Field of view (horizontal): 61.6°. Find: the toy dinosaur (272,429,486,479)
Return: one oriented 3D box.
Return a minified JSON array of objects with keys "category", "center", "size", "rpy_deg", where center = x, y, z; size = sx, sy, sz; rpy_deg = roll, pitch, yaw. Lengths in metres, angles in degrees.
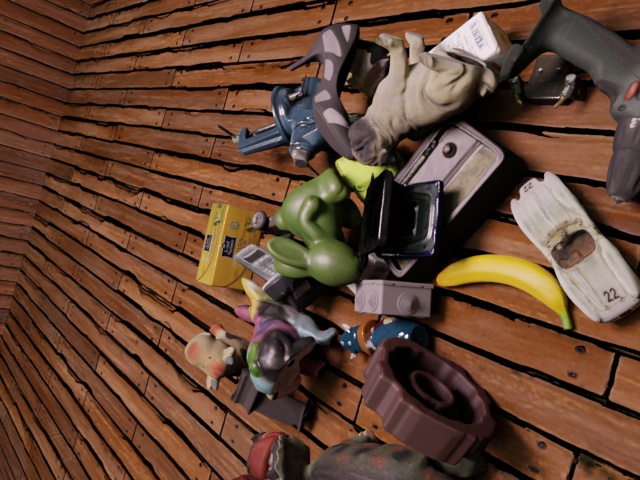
[{"category":"toy dinosaur","center":[0.076,0.315,0.697],"size":[0.405,0.192,0.131],"rpy_deg":[-21,67,43]}]

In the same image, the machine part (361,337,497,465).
[{"category":"machine part","center":[0.135,0.199,0.678],"size":[0.180,0.179,0.056],"rpy_deg":[45,116,43]}]

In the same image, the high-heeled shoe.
[{"category":"high-heeled shoe","center":[0.047,-0.250,0.888],"size":[0.145,0.086,0.249],"rpy_deg":[-27,69,-2]}]

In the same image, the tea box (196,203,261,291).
[{"category":"tea box","center":[-0.187,0.015,1.125],"size":[0.068,0.098,0.169],"rpy_deg":[10,88,48]}]

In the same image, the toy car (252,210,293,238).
[{"category":"toy car","center":[-0.044,-0.044,0.996],"size":[0.202,0.089,0.053],"rpy_deg":[-12,71,46]}]

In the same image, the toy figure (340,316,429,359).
[{"category":"toy figure","center":[0.094,0.152,0.821],"size":[0.155,0.057,0.064],"rpy_deg":[-11,65,49]}]

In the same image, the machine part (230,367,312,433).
[{"category":"machine part","center":[-0.081,0.275,0.923],"size":[0.139,0.039,0.084],"rpy_deg":[26,103,3]}]

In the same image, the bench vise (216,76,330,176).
[{"category":"bench vise","center":[-0.069,-0.207,1.030],"size":[0.241,0.128,0.223],"rpy_deg":[-13,62,25]}]

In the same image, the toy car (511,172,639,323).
[{"category":"toy car","center":[0.301,0.004,0.642],"size":[0.073,0.056,0.202],"rpy_deg":[-45,51,29]}]

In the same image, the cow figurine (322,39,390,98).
[{"category":"cow figurine","center":[0.058,-0.336,0.983],"size":[0.098,0.068,0.168],"rpy_deg":[-54,50,14]}]

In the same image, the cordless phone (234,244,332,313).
[{"category":"cordless phone","center":[-0.059,0.034,0.957],"size":[0.146,0.088,0.184],"rpy_deg":[-36,38,-23]}]

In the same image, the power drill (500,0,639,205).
[{"category":"power drill","center":[0.319,-0.183,0.617],"size":[0.207,0.086,0.232],"rpy_deg":[32,98,24]}]

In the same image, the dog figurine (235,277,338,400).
[{"category":"dog figurine","center":[-0.090,0.156,0.931],"size":[0.219,0.191,0.108],"rpy_deg":[32,122,33]}]

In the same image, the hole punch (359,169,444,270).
[{"category":"hole punch","center":[0.109,-0.029,0.741],"size":[0.116,0.092,0.142],"rpy_deg":[153,122,-76]}]

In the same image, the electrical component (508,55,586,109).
[{"category":"electrical component","center":[0.303,-0.207,0.707],"size":[0.102,0.045,0.078],"rpy_deg":[27,101,46]}]

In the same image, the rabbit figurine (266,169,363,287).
[{"category":"rabbit figurine","center":[-0.002,-0.002,0.817],"size":[0.159,0.121,0.170],"rpy_deg":[-19,55,-3]}]

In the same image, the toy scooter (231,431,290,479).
[{"category":"toy scooter","center":[-0.103,0.415,0.946],"size":[0.135,0.075,0.183],"rpy_deg":[10,91,49]}]

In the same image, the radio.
[{"category":"radio","center":[0.172,-0.061,0.784],"size":[0.229,0.073,0.131],"rpy_deg":[-52,47,23]}]

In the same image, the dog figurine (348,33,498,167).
[{"category":"dog figurine","center":[0.136,-0.172,0.750],"size":[0.173,0.121,0.190],"rpy_deg":[38,128,34]}]

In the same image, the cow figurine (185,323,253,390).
[{"category":"cow figurine","center":[-0.164,0.215,0.974],"size":[0.127,0.194,0.085],"rpy_deg":[37,95,41]}]
